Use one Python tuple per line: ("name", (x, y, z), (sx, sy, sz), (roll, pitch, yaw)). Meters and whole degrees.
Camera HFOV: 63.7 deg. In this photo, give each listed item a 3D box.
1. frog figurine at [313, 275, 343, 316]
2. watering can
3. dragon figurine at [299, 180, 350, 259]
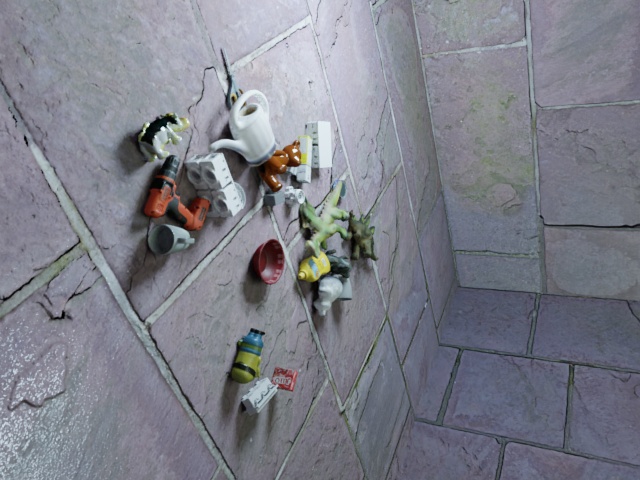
("frog figurine", (0.032, 0.234, 2.154), (0.135, 0.122, 0.163), (77, 14, -63))
("watering can", (-0.239, -0.328, 1.652), (0.356, 0.104, 0.219), (-65, 145, -37))
("dragon figurine", (0.006, -0.107, 2.128), (0.240, 0.121, 0.418), (32, 54, -48))
